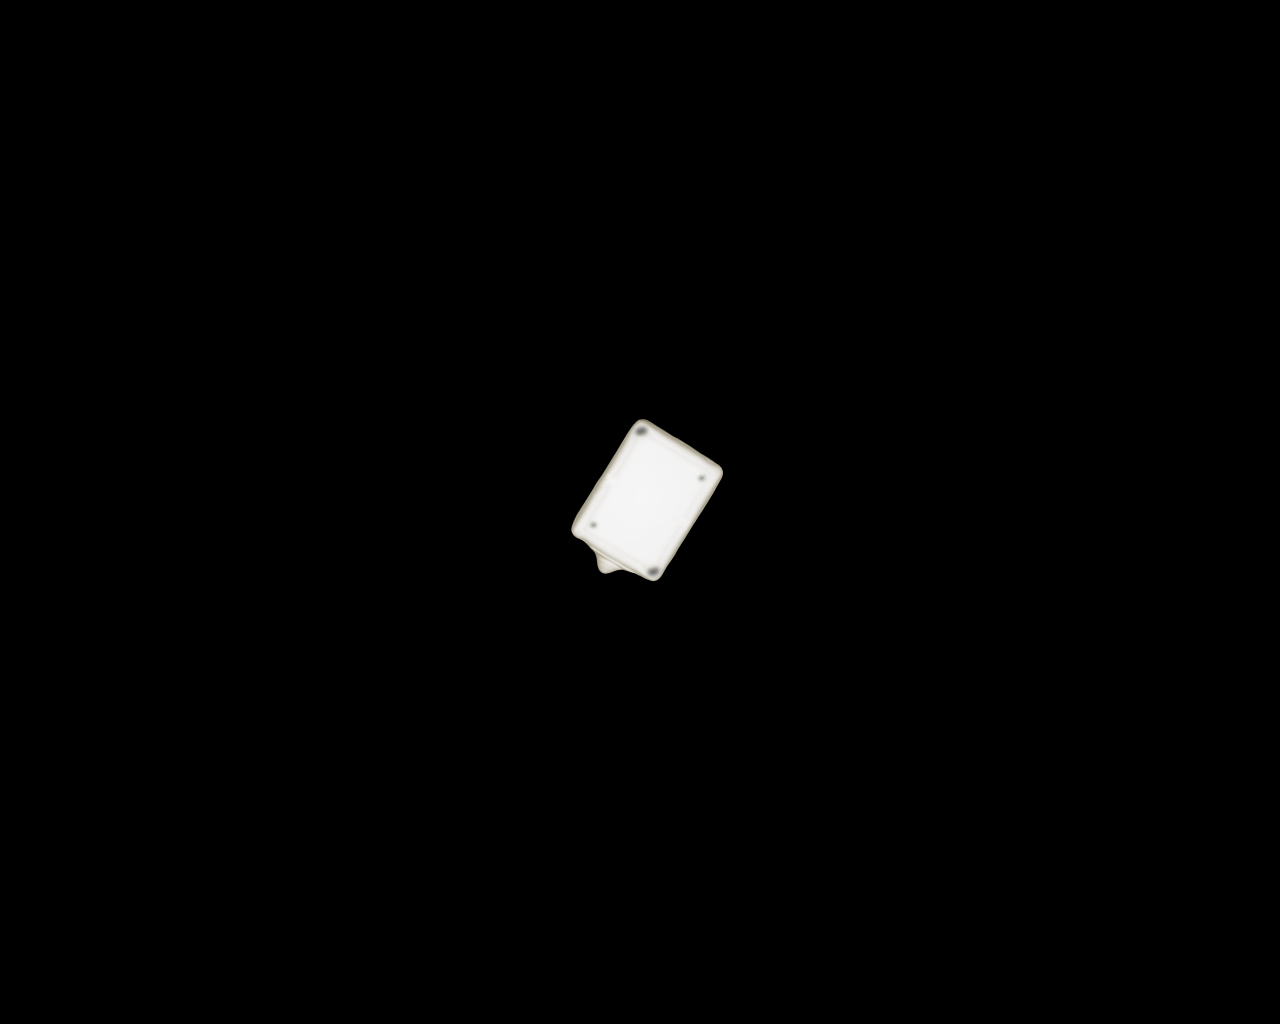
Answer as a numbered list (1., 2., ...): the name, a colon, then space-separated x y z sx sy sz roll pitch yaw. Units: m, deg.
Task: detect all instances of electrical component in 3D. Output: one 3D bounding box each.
1. electrical component: 0.001 -0.003 0.650 0.062 0.096 0.061 32 4 -2
